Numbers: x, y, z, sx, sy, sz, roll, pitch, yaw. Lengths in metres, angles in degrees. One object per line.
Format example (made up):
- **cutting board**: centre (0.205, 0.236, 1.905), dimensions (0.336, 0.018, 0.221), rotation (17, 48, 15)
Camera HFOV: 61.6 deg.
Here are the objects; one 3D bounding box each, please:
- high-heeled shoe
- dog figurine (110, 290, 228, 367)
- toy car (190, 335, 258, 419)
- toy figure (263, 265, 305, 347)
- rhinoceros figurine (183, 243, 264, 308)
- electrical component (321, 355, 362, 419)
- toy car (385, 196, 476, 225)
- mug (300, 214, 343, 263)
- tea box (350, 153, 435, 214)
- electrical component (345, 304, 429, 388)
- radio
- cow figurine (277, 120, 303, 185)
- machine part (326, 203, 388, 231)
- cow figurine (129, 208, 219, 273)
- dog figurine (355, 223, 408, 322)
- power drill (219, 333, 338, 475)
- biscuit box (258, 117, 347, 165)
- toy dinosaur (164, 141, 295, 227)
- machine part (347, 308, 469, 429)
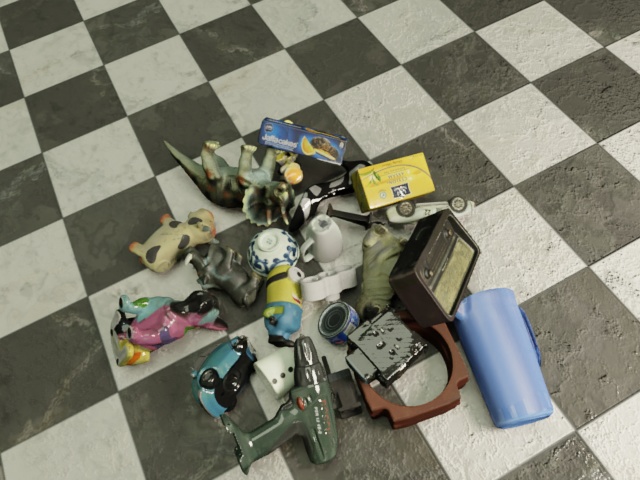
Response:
- **high-heeled shoe**: centre (0.038, -0.094, 1.275), dimensions (0.145, 0.086, 0.248), rotation (30, 76, 1)
- **dog figurine**: centre (-0.311, 0.178, 1.131), dimensions (0.219, 0.191, 0.109), rotation (-1, 48, -35)
- **toy car**: centre (-0.203, 0.259, 1.067), dimensions (0.103, 0.109, 0.162), rotation (9, 50, 32)
- **toy figure**: centre (-0.079, 0.136, 1.137), dimensions (0.089, 0.082, 0.180), rotation (5, 63, 8)
- **rhinoceros figurine**: centre (-0.214, 0.072, 1.186), dimensions (0.190, 0.073, 0.112), rotation (36, 87, 9)
- **electrical component**: centre (0.042, 0.279, 1.044), dimensions (0.048, 0.074, 0.119), rotation (-17, 56, -3)
- **toy car**: centre (0.250, -0.064, 1.220), dimensions (0.202, 0.073, 0.056), rotation (-4, 87, 3)
- **mug**: centre (-0.002, -0.004, 1.195), dimensions (0.109, 0.107, 0.081), rotation (-32, 60, -15)
- **tea box**: centre (0.167, -0.131, 1.242), dimensions (0.170, 0.068, 0.098), rotation (-18, 87, -16)
- **electrical component**: centre (0.115, 0.202, 0.992), dimensions (0.134, 0.058, 0.115), rotation (-38, 61, -16)
- **radio**: centre (0.228, 0.048, 1.054), dimensions (0.131, 0.073, 0.229), rotation (51, 44, -14)
- **cow figurine**: centre (-0.086, -0.208, 1.345), dimensions (0.068, 0.098, 0.167), rotation (-12, 78, -7)
- **machine part**: centre (0.082, -0.049, 1.225), dimensions (0.139, 0.084, 0.039), rotation (13, 86, -2)
- **cow figurine**: centre (-0.324, -0.002, 1.244), dimensions (0.127, 0.085, 0.195), rotation (33, 65, 29)
- **dog figurine**: centre (0.115, 0.073, 1.154), dimensions (0.190, 0.121, 0.172), rotation (-54, 25, -1)
- **power drill**: centre (-0.075, 0.311, 0.980), dimensions (0.207, 0.086, 0.232), rotation (-19, 89, -24)
- **biscuit box**: centre (-0.040, -0.230, 1.246), dimensions (0.203, 0.059, 0.063), rotation (13, 20, -1)
- **toy dinosaur**: centre (-0.212, -0.138, 1.289), dimensions (0.405, 0.131, 0.192), rotation (10, 99, 29)
- **machine part**: centre (0.167, 0.246, 1.042), dimensions (0.201, 0.087, 0.201), rotation (-19, 59, -4)
